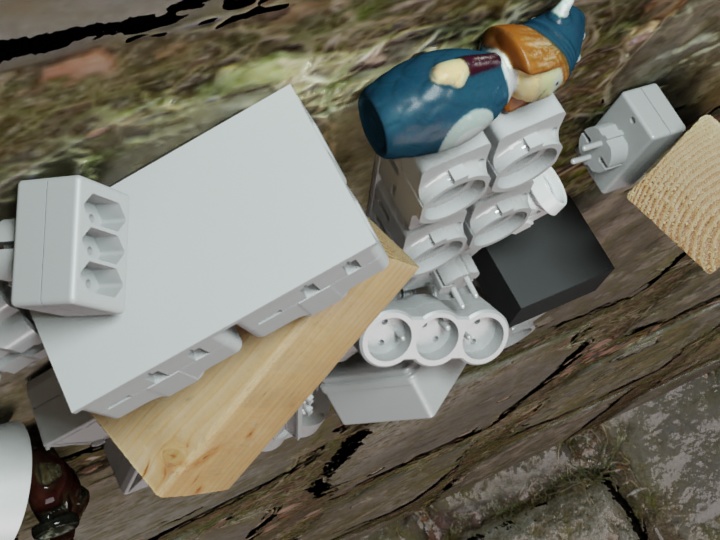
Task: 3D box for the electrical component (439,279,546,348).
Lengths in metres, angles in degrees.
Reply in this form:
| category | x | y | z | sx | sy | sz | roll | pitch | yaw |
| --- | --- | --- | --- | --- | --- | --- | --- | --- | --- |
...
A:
| category | x | y | z | sx | sy | sz | roll | pitch | yaw |
| --- | --- | --- | --- | --- | --- | --- | --- | --- | --- |
| electrical component | 0.123 | 0.050 | 1.137 | 0.089 | 0.061 | 0.150 | -39 | 159 | 31 |

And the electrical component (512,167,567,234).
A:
| category | x | y | z | sx | sy | sz | roll | pitch | yaw |
| --- | --- | --- | --- | --- | --- | --- | --- | --- | --- |
| electrical component | 0.137 | -0.059 | 0.889 | 0.055 | 0.048 | 0.066 | -29 | 163 | 28 |

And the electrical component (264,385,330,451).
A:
| category | x | y | z | sx | sy | sz | roll | pitch | yaw |
| --- | --- | --- | --- | --- | --- | --- | --- | --- | --- |
| electrical component | -0.094 | 0.153 | 1.118 | 0.138 | 0.052 | 0.073 | -18 | 159 | -26 |

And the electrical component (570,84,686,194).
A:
| category | x | y | z | sx | sy | sz | roll | pitch | yaw |
| --- | --- | --- | --- | --- | --- | --- | --- | --- | --- |
| electrical component | 0.203 | -0.101 | 0.868 | 0.076 | 0.047 | 0.083 | -18 | 159 | -27 |

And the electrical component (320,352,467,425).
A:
| category | x | y | z | sx | sy | sz | roll | pitch | yaw |
| --- | --- | --- | --- | --- | --- | --- | --- | --- | --- |
| electrical component | 0.036 | 0.089 | 1.008 | 0.109 | 0.056 | 0.108 | -11 | -153 | 37 |

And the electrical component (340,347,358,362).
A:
| category | x | y | z | sx | sy | sz | roll | pitch | yaw |
| --- | --- | --- | --- | --- | --- | --- | --- | --- | --- |
| electrical component | -0.022 | 0.044 | 0.935 | 0.076 | 0.047 | 0.083 | -38 | 159 | 28 |

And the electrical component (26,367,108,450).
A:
| category | x | y | z | sx | sy | sz | roll | pitch | yaw |
| --- | --- | --- | --- | --- | --- | --- | --- | --- | --- |
| electrical component | -0.199 | 0.091 | 0.799 | 0.096 | 0.061 | 0.062 | -28 | 163 | 21 |

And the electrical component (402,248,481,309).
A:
| category | x | y | z | sx | sy | sz | roll | pitch | yaw |
| --- | --- | --- | --- | --- | --- | --- | --- | --- | --- |
| electrical component | 0.074 | -0.005 | 0.890 | 0.047 | 0.075 | 0.083 | -12 | 158 | -40 |

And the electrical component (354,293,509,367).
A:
| category | x | y | z | sx | sy | sz | roll | pitch | yaw |
| --- | --- | --- | --- | --- | --- | --- | --- | --- | --- |
| electrical component | 0.051 | 0.045 | 0.923 | 0.138 | 0.074 | 0.052 | 1 | 110 | -23 |

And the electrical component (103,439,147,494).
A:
| category | x | y | z | sx | sy | sz | roll | pitch | yaw |
| --- | --- | --- | --- | --- | --- | --- | --- | --- | --- |
| electrical component | -0.196 | 0.169 | 1.002 | 0.062 | 0.061 | 0.096 | -17 | 159 | -30 |

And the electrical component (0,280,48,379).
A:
| category | x | y | z | sx | sy | sz | roll | pitch | yaw |
| --- | --- | --- | --- | --- | --- | --- | --- | --- | --- |
| electrical component | -0.211 | 0.033 | 0.620 | 0.057 | 0.058 | 0.078 | -32 | 161 | 4 |

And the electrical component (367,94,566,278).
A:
| category | x | y | z | sx | sy | sz | roll | pitch | yaw |
| --- | --- | --- | --- | --- | --- | --- | --- | --- | --- |
| electrical component | 0.070 | -0.063 | 0.758 | 0.105 | 0.060 | 0.186 | -24 | 161 | -13 |

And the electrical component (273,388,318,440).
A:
| category | x | y | z | sx | sy | sz | roll | pitch | yaw |
| --- | --- | --- | --- | --- | --- | --- | --- | --- | --- |
| electrical component | -0.076 | 0.107 | 1.001 | 0.063 | 0.079 | 0.121 | -46 | 167 | -18 |

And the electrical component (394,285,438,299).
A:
| category | x | y | z | sx | sy | sz | roll | pitch | yaw |
| --- | --- | --- | --- | --- | --- | --- | --- | --- | --- |
| electrical component | 0.037 | 0.024 | 0.976 | 0.062 | 0.048 | 0.048 | 4 | 145 | -43 |

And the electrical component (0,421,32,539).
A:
| category | x | y | z | sx | sy | sz | roll | pitch | yaw |
| --- | --- | --- | --- | --- | --- | --- | --- | --- | --- |
| electrical component | -0.287 | 0.167 | 0.816 | 0.064 | 0.099 | 0.099 | -1 | 149 | -42 |

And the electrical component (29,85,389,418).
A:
| category | x | y | z | sx | sy | sz | roll | pitch | yaw |
| --- | --- | --- | --- | --- | --- | --- | --- | --- | --- |
| electrical component | -0.090 | -0.006 | 0.611 | 0.186 | 0.105 | 0.060 | -29 | 162 | 4 |

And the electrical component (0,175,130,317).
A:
| category | x | y | z | sx | sy | sz | roll | pitch | yaw |
| --- | --- | --- | --- | --- | --- | --- | --- | --- | --- |
| electrical component | -0.168 | -0.010 | 0.567 | 0.077 | 0.065 | 0.047 | -3 | 170 | 21 |
